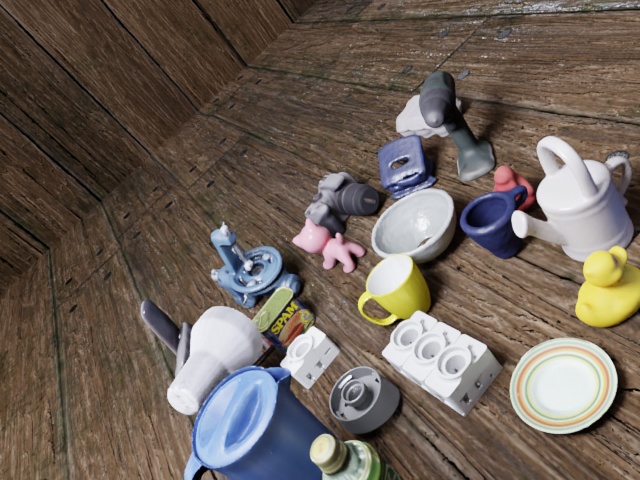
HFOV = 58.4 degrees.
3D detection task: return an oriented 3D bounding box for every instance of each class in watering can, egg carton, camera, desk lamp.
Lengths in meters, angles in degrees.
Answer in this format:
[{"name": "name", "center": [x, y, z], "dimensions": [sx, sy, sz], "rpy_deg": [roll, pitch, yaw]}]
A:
[{"name": "watering can", "center": [0.352, -0.060, 0.799], "dimensions": [0.173, 0.195, 0.100], "rpy_deg": [-49, 32, -12]}, {"name": "egg carton", "center": [0.249, -0.285, 1.315], "dimensions": [0.149, 0.070, 0.107], "rpy_deg": [5, 54, 50]}, {"name": "camera", "center": [0.052, -0.085, 1.249], "dimensions": [0.143, 0.101, 0.136], "rpy_deg": [-52, 33, -18]}, {"name": "desk lamp", "center": [-0.147, 0.245, 0.943], "dimensions": [0.117, 0.214, 0.203], "rpy_deg": [-20, 37, 31]}]

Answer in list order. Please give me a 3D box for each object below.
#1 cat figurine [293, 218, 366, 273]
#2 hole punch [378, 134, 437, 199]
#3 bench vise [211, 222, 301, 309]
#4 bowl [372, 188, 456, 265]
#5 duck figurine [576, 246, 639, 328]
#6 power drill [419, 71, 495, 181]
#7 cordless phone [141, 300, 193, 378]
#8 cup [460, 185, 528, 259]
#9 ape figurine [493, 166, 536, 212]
[{"name": "cat figurine", "center": [0.011, 0.004, 1.166], "dimensions": [0.127, 0.118, 0.067], "rpy_deg": [2, 51, 49]}, {"name": "hole punch", "center": [0.180, -0.155, 1.206], "dimensions": [0.108, 0.091, 0.101], "rpy_deg": [-21, 37, 30]}, {"name": "bench vise", "center": [-0.173, 0.062, 1.196], "dimensions": [0.207, 0.220, 0.121], "rpy_deg": [-23, 36, 28]}, {"name": "bowl", "center": [0.181, -0.011, 1.040], "dimensions": [0.167, 0.075, 0.167], "rpy_deg": [-28, 34, 21]}, {"name": "duck figurine", "center": [0.368, 0.055, 0.743], "dimensions": [0.104, 0.086, 0.077], "rpy_deg": [-46, 32, -8]}, {"name": "power drill", "center": [0.255, -0.218, 1.090], "dimensions": [0.075, 0.209, 0.229], "rpy_deg": [-25, 35, 25]}, {"name": "cordless phone", "center": [-0.311, 0.218, 1.184], "dimensions": [0.094, 0.185, 0.147], "rpy_deg": [-36, 32, 8]}, {"name": "cup", "center": [0.294, -0.025, 0.916], "dimensions": [0.118, 0.095, 0.091], "rpy_deg": [-40, 31, 2]}, {"name": "ape figurine", "center": [0.320, -0.086, 0.966], "dimensions": [0.077, 0.092, 0.076], "rpy_deg": [3, 52, 49]}]
